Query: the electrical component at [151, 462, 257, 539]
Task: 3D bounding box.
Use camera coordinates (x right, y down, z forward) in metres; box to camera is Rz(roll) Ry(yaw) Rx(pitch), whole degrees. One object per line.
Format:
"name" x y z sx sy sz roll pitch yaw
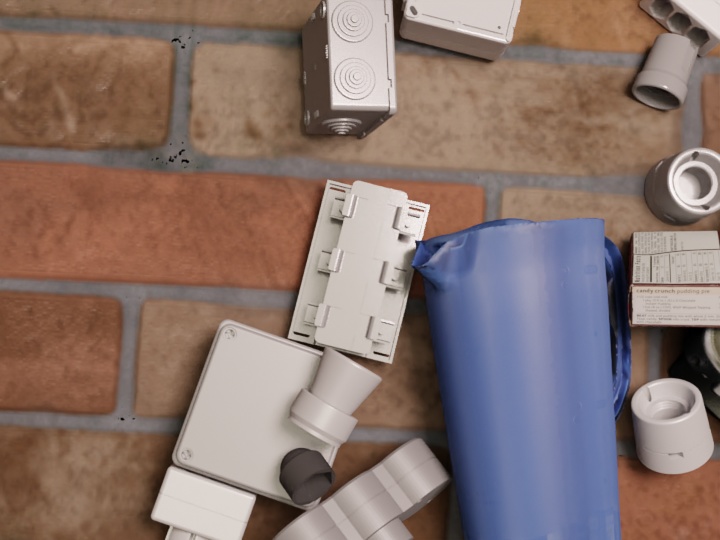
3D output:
"electrical component" -0.117 0.185 0.774 0.066 0.047 0.076 20 86 -2

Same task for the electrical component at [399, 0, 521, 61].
"electrical component" 0.070 -0.201 0.807 0.096 0.061 0.061 14 85 -1

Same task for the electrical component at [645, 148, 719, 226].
"electrical component" 0.249 -0.063 0.810 0.055 0.047 0.055 0 85 -2

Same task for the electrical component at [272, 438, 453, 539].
"electrical component" 0.012 0.184 0.753 0.138 0.052 0.073 -30 70 -26

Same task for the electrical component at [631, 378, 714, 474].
"electrical component" 0.226 0.112 0.782 0.055 0.055 0.047 -22 120 -4

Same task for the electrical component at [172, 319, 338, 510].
"electrical component" -0.065 0.104 0.778 0.109 0.056 0.108 19 85 -1

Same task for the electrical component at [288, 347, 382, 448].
"electrical component" -0.018 0.086 0.729 0.045 0.045 0.055 30 85 0

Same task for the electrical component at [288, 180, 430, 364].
"electrical component" 0.000 0.000 0.786 0.079 0.063 0.121 14 85 -1

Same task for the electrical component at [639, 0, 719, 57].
"electrical component" 0.268 -0.217 0.824 0.066 0.047 0.076 40 85 1

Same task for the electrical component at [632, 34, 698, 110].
"electrical component" 0.234 -0.152 0.822 0.040 0.040 0.046 23 79 0

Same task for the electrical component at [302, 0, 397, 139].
"electrical component" -0.010 -0.147 0.782 0.048 0.100 0.099 -1 85 -15
